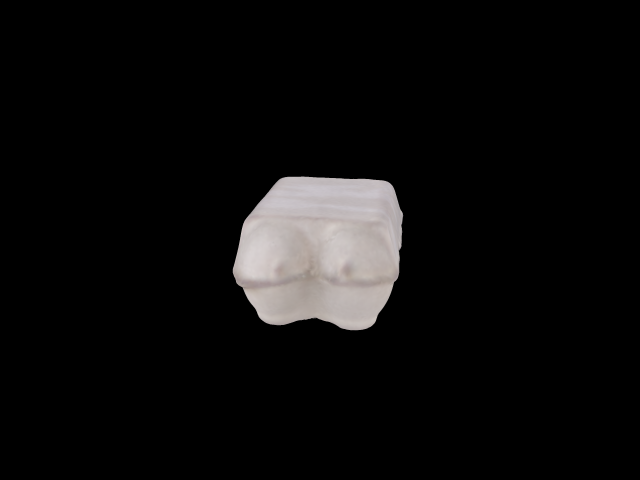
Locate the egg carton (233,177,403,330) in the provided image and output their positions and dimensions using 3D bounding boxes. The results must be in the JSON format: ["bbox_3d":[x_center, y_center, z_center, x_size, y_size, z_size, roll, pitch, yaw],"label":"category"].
[{"bbox_3d":[0.004,0.001,0.400,0.107,0.069,0.150,3,22,7],"label":"egg carton"}]
